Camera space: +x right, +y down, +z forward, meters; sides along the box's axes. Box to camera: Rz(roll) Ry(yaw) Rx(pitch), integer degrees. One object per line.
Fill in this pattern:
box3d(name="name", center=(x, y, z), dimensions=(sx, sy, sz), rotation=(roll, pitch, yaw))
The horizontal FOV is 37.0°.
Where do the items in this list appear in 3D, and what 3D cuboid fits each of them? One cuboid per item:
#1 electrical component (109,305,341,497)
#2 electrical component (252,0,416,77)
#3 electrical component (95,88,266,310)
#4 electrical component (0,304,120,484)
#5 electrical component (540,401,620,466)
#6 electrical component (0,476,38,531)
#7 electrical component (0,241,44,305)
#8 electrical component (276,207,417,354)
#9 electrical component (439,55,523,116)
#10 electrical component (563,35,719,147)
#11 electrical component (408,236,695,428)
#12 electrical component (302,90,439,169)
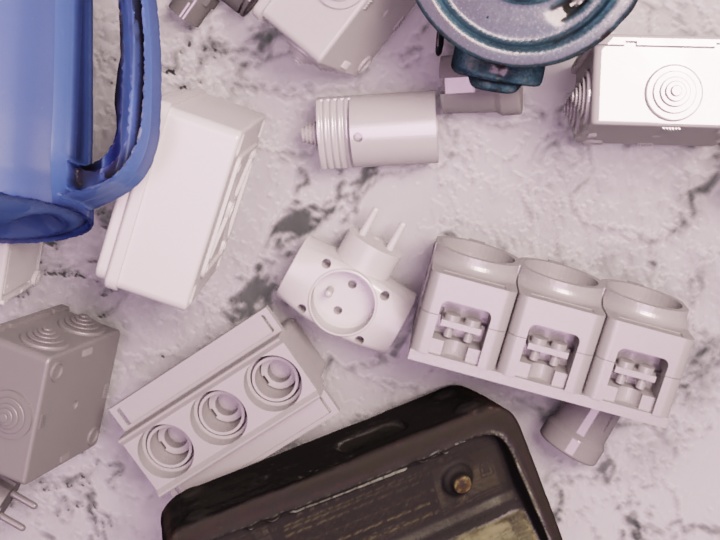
box3d(name="electrical component", center=(-0.083, 0.083, 0.678), dimensions=(0.121, 0.063, 0.078), rotation=(-33, 98, 11))
box3d(name="electrical component", center=(-0.003, -0.157, 0.600), dimensions=(0.048, 0.100, 0.099), rotation=(41, 103, 8))
box3d(name="electrical component", center=(-0.101, -0.045, 0.628), dimensions=(0.056, 0.108, 0.108), rotation=(19, 104, -2))
box3d(name="electrical component", center=(-0.197, 0.076, 0.670), dimensions=(0.048, 0.100, 0.099), rotation=(18, 104, 14))
box3d(name="electrical component", center=(0.141, 0.093, 0.673), dimensions=(0.040, 0.040, 0.046), rotation=(30, 98, -2))
box3d(name="electrical component", center=(-0.252, 0.146, 0.716), dimensions=(0.077, 0.047, 0.065), rotation=(30, 103, -2))
box3d(name="electrical component", center=(-0.235, -0.022, 0.669), dimensions=(0.061, 0.061, 0.096), rotation=(14, 103, 2))
box3d(name="electrical component", center=(0.000, 0.000, 0.662), dimensions=(0.077, 0.044, 0.079), rotation=(29, 103, -2))
box3d(name="electrical component", center=(0.072, -0.110, 0.634), dimensions=(0.046, 0.040, 0.040), rotation=(-2, 103, 12))
box3d(name="electrical component", center=(0.166, -0.097, 0.598), dimensions=(0.100, 0.100, 0.048), rotation=(2, 90, 5))
box3d(name="electrical component", center=(0.110, 0.030, 0.635), dimensions=(0.150, 0.089, 0.061), rotation=(15, 103, 2))
box3d(name="electrical component", center=(0.006, -0.083, 0.643), dimensions=(0.081, 0.043, 0.043), rotation=(-3, 102, 6))
